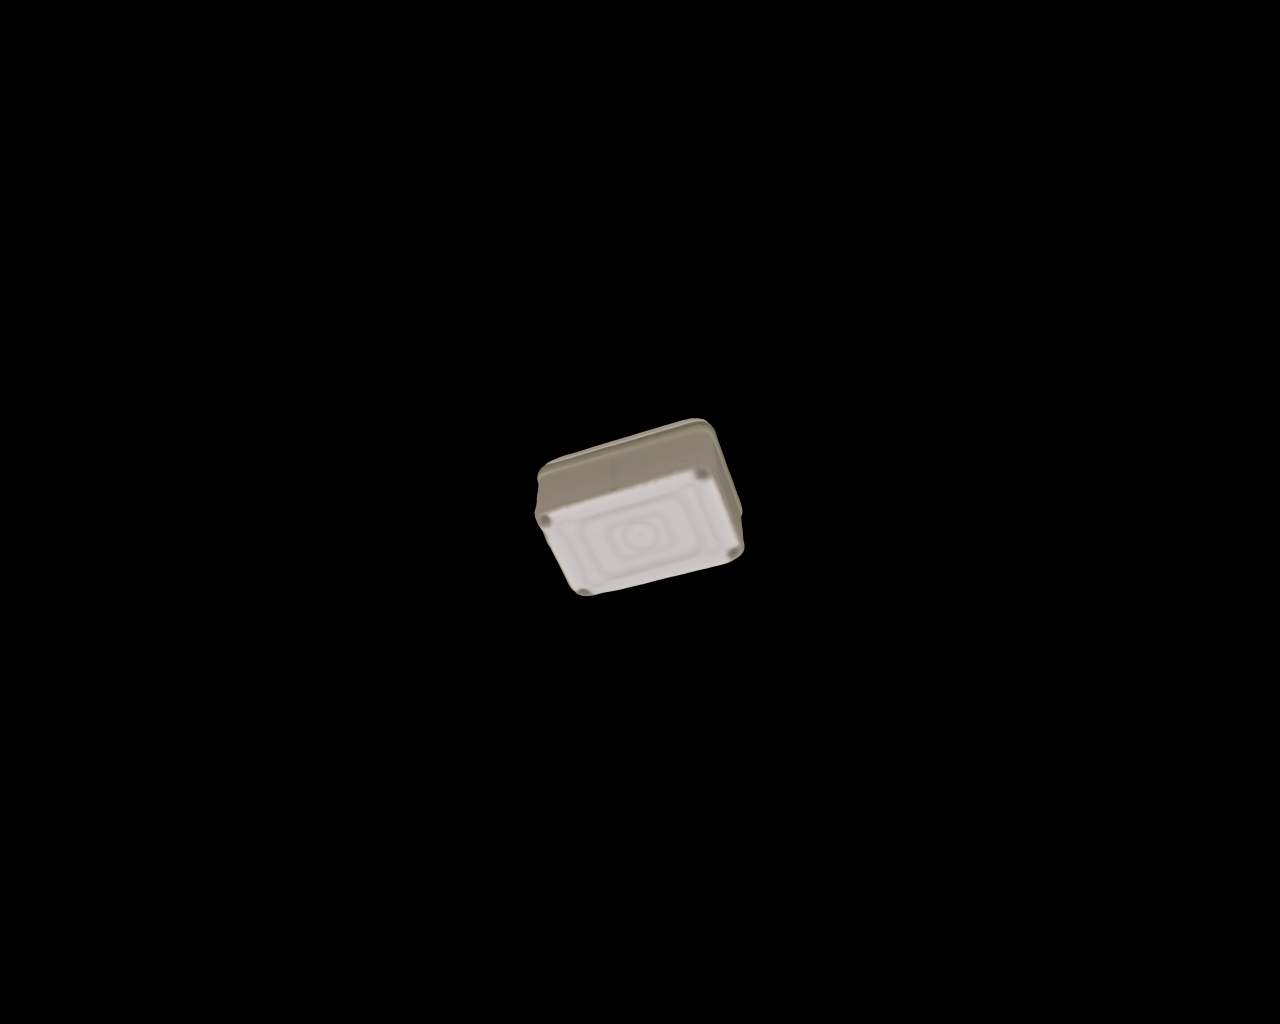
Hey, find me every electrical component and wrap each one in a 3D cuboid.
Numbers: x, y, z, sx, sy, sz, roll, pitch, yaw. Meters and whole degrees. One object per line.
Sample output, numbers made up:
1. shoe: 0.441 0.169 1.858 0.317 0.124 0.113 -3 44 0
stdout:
1. electrical component: 0.001 -0.003 0.650 0.113 0.078 0.057 -15 36 11
